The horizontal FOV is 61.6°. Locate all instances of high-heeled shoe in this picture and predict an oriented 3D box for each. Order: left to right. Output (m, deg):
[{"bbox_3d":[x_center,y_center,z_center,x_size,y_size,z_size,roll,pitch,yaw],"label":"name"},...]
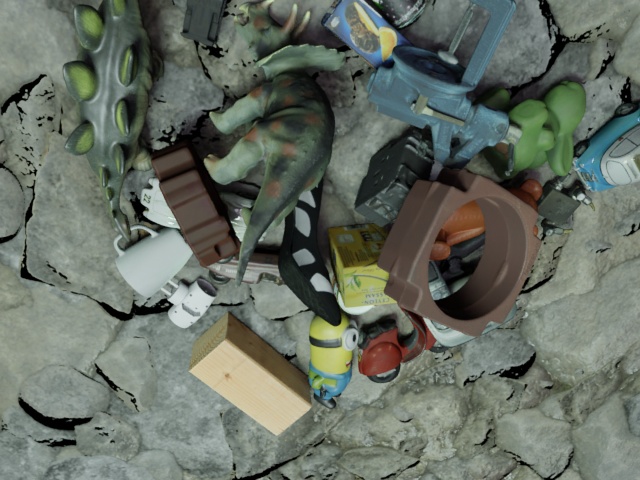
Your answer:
[{"bbox_3d":[-0.002,-0.002,0.820,0.145,0.086,0.248,-32,86,-24],"label":"high-heeled shoe"}]

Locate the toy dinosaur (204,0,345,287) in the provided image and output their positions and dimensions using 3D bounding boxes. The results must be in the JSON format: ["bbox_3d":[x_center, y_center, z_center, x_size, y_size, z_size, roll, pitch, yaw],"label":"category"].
[{"bbox_3d":[-0.042,-0.141,0.692,0.192,0.405,0.131,-32,141,27],"label":"toy dinosaur"}]

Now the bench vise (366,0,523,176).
[{"bbox_3d":[0.186,-0.216,0.696,0.224,0.129,0.240,28,126,9],"label":"bench vise"}]

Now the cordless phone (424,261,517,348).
[{"bbox_3d":[0.224,0.071,0.893,0.147,0.089,0.184,-27,97,3],"label":"cordless phone"}]

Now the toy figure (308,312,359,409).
[{"bbox_3d":[0.017,0.211,0.960,0.089,0.082,0.180,6,114,-11],"label":"toy figure"}]

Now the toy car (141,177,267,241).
[{"bbox_3d":[-0.177,-0.047,0.840,0.202,0.056,0.073,12,111,-12],"label":"toy car"}]

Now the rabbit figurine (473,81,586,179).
[{"bbox_3d":[0.344,-0.172,0.825,0.170,0.121,0.158,-29,118,-11],"label":"rabbit figurine"}]

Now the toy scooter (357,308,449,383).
[{"bbox_3d":[0.139,0.168,0.960,0.184,0.075,0.135,-26,114,1],"label":"toy scooter"}]

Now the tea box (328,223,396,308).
[{"bbox_3d":[0.071,0.035,0.843,0.098,0.170,0.068,-6,113,-3],"label":"tea box"}]

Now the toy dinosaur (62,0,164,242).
[{"bbox_3d":[-0.259,-0.216,0.683,0.105,0.199,0.470,0,109,-12],"label":"toy dinosaur"}]

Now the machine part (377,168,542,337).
[{"bbox_3d":[0.192,0.017,0.741,0.201,0.087,0.201,24,91,-30],"label":"machine part"}]

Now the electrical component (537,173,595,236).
[{"bbox_3d":[0.408,-0.056,0.907,0.078,0.045,0.102,28,121,-17],"label":"electrical component"}]

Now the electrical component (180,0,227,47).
[{"bbox_3d":[-0.150,-0.326,0.720,0.048,0.075,0.119,15,107,-12],"label":"electrical component"}]

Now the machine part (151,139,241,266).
[{"bbox_3d":[-0.165,-0.053,0.726,0.056,0.179,0.179,-26,113,-4],"label":"machine part"}]

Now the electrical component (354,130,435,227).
[{"bbox_3d":[0.108,-0.087,0.816,0.058,0.115,0.134,34,144,-18],"label":"electrical component"}]

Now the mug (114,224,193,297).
[{"bbox_3d":[-0.262,0.018,0.850,0.107,0.081,0.109,-36,111,-2],"label":"mug"}]

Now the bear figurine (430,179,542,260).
[{"bbox_3d":[0.259,-0.036,0.852,0.196,0.132,0.120,5,110,7],"label":"bear figurine"}]

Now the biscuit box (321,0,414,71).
[{"bbox_3d":[0.098,-0.271,0.778,0.202,0.063,0.059,33,106,-18],"label":"biscuit box"}]

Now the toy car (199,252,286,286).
[{"bbox_3d":[-0.095,0.048,0.875,0.202,0.053,0.089,6,150,-11],"label":"toy car"}]

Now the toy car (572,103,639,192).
[{"bbox_3d":[0.497,-0.142,0.860,0.162,0.103,0.109,-36,111,6],"label":"toy car"}]
